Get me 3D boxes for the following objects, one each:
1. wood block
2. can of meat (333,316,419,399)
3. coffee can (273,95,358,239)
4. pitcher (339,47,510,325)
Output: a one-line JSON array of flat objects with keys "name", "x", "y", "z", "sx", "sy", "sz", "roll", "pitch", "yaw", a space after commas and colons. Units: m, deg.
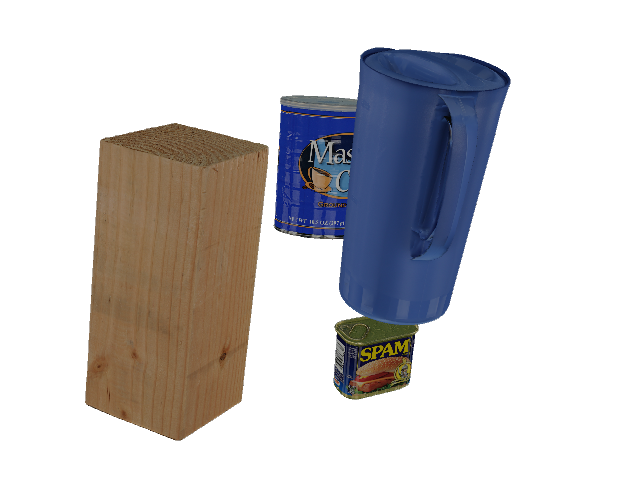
[{"name": "wood block", "x": -0.106, "y": 0.027, "z": 0.787, "sx": 0.090, "sy": 0.206, "sz": 0.090, "roll": 16, "pitch": 20, "yaw": 25}, {"name": "can of meat", "x": 0.067, "y": 0.142, "z": 1.321, "sx": 0.101, "sy": 0.084, "sz": 0.057, "roll": -9, "pitch": 28, "yaw": -25}, {"name": "coffee can", "x": 0.004, "y": -0.080, "z": 1.142, "sx": 0.103, "sy": 0.140, "sz": 0.103, "roll": 4, "pitch": 12, "yaw": -1}, {"name": "pitcher", "x": 0.087, "y": -0.044, "z": 0.971, "sx": 0.145, "sy": 0.243, "sz": 0.149, "roll": 21, "pitch": 27, "yaw": 27}]
